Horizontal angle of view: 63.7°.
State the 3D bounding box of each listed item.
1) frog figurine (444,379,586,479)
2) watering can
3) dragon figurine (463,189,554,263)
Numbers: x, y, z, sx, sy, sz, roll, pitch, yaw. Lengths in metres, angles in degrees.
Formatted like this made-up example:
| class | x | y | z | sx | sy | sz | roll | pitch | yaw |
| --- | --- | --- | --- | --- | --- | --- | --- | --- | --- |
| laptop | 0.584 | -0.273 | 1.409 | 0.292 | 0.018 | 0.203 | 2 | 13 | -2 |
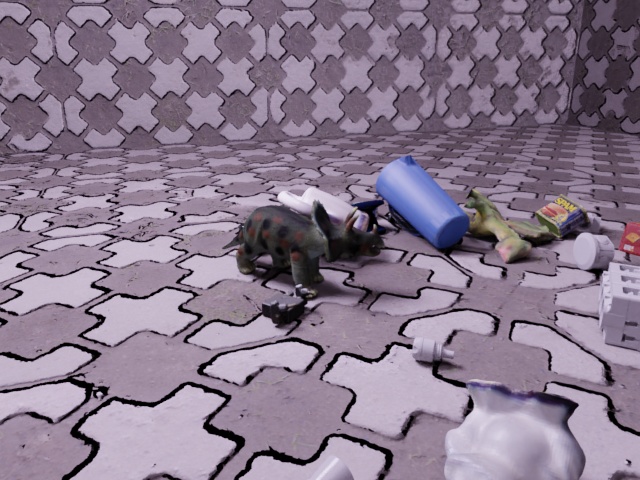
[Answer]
| class | x | y | z | sx | sy | sz | roll | pitch | yaw |
| --- | --- | --- | --- | --- | --- | --- | --- | --- | --- |
| frog figurine | 0.197 | 0.243 | 0.540 | 0.138 | 0.120 | 0.162 | 16 | 60 | 19 |
| watering can | 0.004 | -0.063 | 1.246 | 0.224 | 0.104 | 0.349 | 26 | 5 | -5 |
| dragon figurine | 0.477 | -0.045 | 1.335 | 0.244 | 0.120 | 0.416 | 24 | 28 | 14 |
